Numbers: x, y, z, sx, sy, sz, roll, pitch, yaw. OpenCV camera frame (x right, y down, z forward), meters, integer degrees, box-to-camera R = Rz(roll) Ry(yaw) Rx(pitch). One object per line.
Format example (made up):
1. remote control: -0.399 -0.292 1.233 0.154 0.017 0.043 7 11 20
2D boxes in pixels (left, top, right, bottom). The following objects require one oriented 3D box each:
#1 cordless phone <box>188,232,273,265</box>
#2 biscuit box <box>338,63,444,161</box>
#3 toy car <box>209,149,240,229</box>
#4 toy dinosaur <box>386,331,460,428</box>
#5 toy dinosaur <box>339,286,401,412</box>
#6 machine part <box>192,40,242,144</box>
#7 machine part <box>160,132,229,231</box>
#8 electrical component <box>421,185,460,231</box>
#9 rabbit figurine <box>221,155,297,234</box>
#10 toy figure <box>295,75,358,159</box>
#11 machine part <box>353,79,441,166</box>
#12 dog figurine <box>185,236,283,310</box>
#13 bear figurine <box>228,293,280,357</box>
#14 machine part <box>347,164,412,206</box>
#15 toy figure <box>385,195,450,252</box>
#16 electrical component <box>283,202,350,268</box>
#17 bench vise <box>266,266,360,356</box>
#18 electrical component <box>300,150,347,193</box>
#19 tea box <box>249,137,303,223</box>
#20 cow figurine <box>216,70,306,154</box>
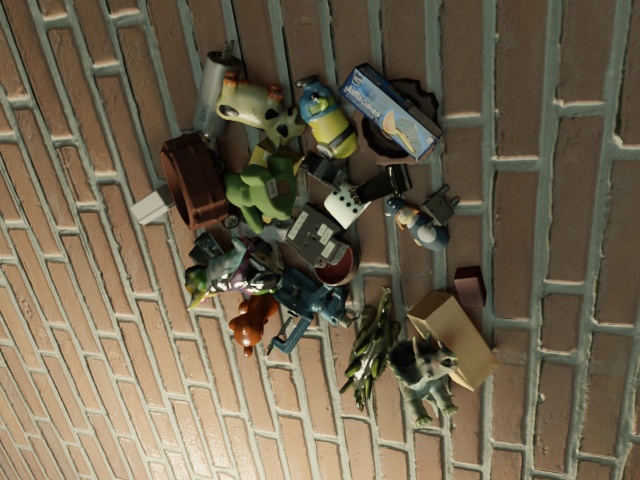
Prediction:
1. cordless phone: -0.224 0.025 1.363 0.184 0.089 0.146 -28 104 21
2. biscuit box: 0.132 -0.239 1.000 0.203 0.059 0.063 41 125 0
3. toy car: -0.233 -0.121 1.275 0.053 0.089 0.201 -18 115 -18
4. toy dinosaur: 0.236 0.333 1.264 0.131 0.404 0.192 -20 68 -2
5. toy dinosaur: 0.123 0.258 1.265 0.105 0.198 0.470 14 124 12
6. machine part: -0.225 -0.312 1.163 0.079 0.079 0.243 28 124 6
7. machine part: -0.288 -0.127 1.214 0.201 0.087 0.201 -11 98 69
8. electrical component: 0.243 -0.065 1.113 0.094 0.021 0.063 -44 96 -2
9. rabbit figurine: -0.133 -0.104 1.158 0.170 0.121 0.158 7 128 39
10. toy figure: 0.013 -0.250 1.099 0.089 0.082 0.180 -15 108 29
11. machine part: 0.153 -0.233 1.064 0.180 0.056 0.179 10 120 18
12. dog figurine: -0.220 0.102 1.291 0.191 0.108 0.219 44 100 1
13. bear figurine: -0.183 0.193 1.357 0.132 0.196 0.120 9 123 19
14. machine part: 0.126 -0.112 1.117 0.139 0.039 0.084 -22 119 -13
15. toy figure: 0.207 -0.038 1.152 0.154 0.064 0.058 37 168 -1
16. electrical component: -0.002 -0.004 1.215 0.134 0.058 0.115 39 105 24
17. bench vise: -0.040 0.188 1.316 0.224 0.129 0.240 35 94 10
18. electrical component: 0.014 -0.140 1.124 0.074 0.119 0.047 30 95 -31
19. tea box: -0.118 -0.135 1.223 0.098 0.068 0.169 31 125 4
20. cow figurine: -0.120 -0.262 1.120 0.195 0.085 0.127 15 125 -17
